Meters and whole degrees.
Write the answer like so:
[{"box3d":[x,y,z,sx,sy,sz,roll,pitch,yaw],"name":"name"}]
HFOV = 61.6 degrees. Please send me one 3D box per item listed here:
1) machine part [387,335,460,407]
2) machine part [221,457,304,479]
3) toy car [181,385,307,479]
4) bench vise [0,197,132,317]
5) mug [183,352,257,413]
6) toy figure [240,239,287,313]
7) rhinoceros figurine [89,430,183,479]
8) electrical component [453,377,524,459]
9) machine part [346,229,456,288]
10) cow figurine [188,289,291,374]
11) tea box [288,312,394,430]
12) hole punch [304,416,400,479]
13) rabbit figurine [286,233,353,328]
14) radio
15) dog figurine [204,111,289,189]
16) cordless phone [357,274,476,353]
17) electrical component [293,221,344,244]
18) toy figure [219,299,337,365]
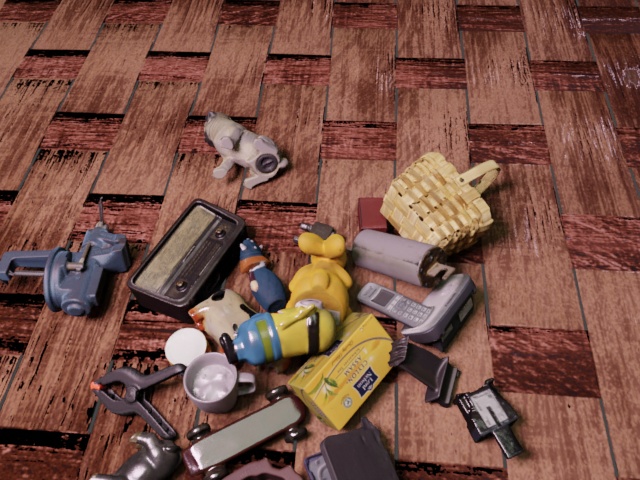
[{"box3d":[0.172,0.212,0.879,0.139,0.039,0.084,38,65,-17],"name":"machine part"},{"box3d":[-0.084,0.413,0.775,0.179,0.056,0.179,-2,55,3],"name":"machine part"},{"box3d":[-0.116,0.307,0.850,0.202,0.053,0.089,-24,68,-18],"name":"toy car"},{"box3d":[-0.489,0.043,1.007,0.241,0.128,0.224,1,56,-6],"name":"bench vise"},{"box3d":[-0.157,0.236,0.868,0.110,0.107,0.081,-8,57,-8],"name":"mug"},{"box3d":[-0.115,0.064,1.011,0.058,0.064,0.155,-35,59,4],"name":"toy figure"},{"box3d":[-0.285,0.381,0.801,0.112,0.073,0.190,31,60,9],"name":"rhinoceros figurine"},{"box3d":[0.273,0.287,0.850,0.075,0.047,0.119,-24,58,-12],"name":"electrical component"},{"box3d":[0.140,0.031,0.972,0.079,0.079,0.243,-44,35,-24],"name":"machine part"},{"box3d":[-0.123,0.159,0.937,0.127,0.085,0.195,-42,63,-16],"name":"cow figurine"},{"box3d":[0.043,0.209,0.876,0.169,0.068,0.098,-46,105,-24],"name":"tea box"},{"box3d":[0.047,0.353,0.804,0.116,0.092,0.142,1,46,-34],"name":"hole punch"},{"box3d":[0.002,0.057,0.973,0.122,0.162,0.173,2,36,15],"name":"rabbit figurine"},{"box3d":[-0.242,0.038,1.026,0.131,0.073,0.229,22,60,17],"name":"radio"},{"box3d":[-0.168,-0.216,1.194,0.172,0.121,0.191,17,31,-26],"name":"dog figurine"},{"box3d":[0.171,0.103,0.969,0.184,0.088,0.146,24,59,35],"name":"cordless phone"},{"box3d":[-0.002,-0.003,1.076,0.094,0.021,0.063,18,58,13],"name":"electrical component"},{"box3d":[-0.063,0.151,0.845,0.180,0.089,0.082,-18,12,-16],"name":"toy figure"}]
